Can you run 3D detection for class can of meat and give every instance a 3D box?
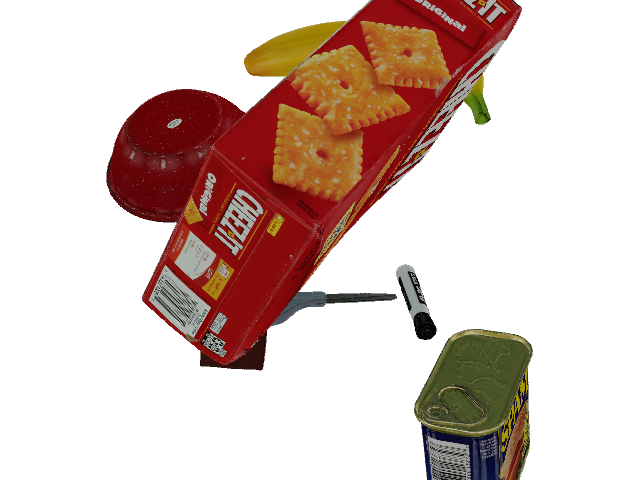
[{"bbox_3d":[0.102,0.121,0.687,0.058,0.084,0.102,6,32,23],"label":"can of meat"}]

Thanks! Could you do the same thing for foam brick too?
[{"bbox_3d":[-0.068,0.059,0.866,0.053,0.078,0.051,4,15,0],"label":"foam brick"}]

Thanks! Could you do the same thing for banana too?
[{"bbox_3d":[0.041,-0.139,0.813,0.198,0.069,0.037,13,-39,18],"label":"banana"}]

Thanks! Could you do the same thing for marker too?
[{"bbox_3d":[0.089,0.057,0.999,0.020,0.020,0.121,0,25,-6],"label":"marker"}]

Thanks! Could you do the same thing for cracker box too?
[{"bbox_3d":[0.007,-0.046,0.597,0.213,0.072,0.164,-47,-5,-36],"label":"cracker box"}]

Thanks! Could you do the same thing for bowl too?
[{"bbox_3d":[-0.133,-0.093,1.014,0.162,0.162,0.055,0,-41,12],"label":"bowl"}]

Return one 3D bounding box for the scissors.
[{"bbox_3d":[-0.011,0.074,1.191,0.201,0.016,0.096,5,24,-3],"label":"scissors"}]
